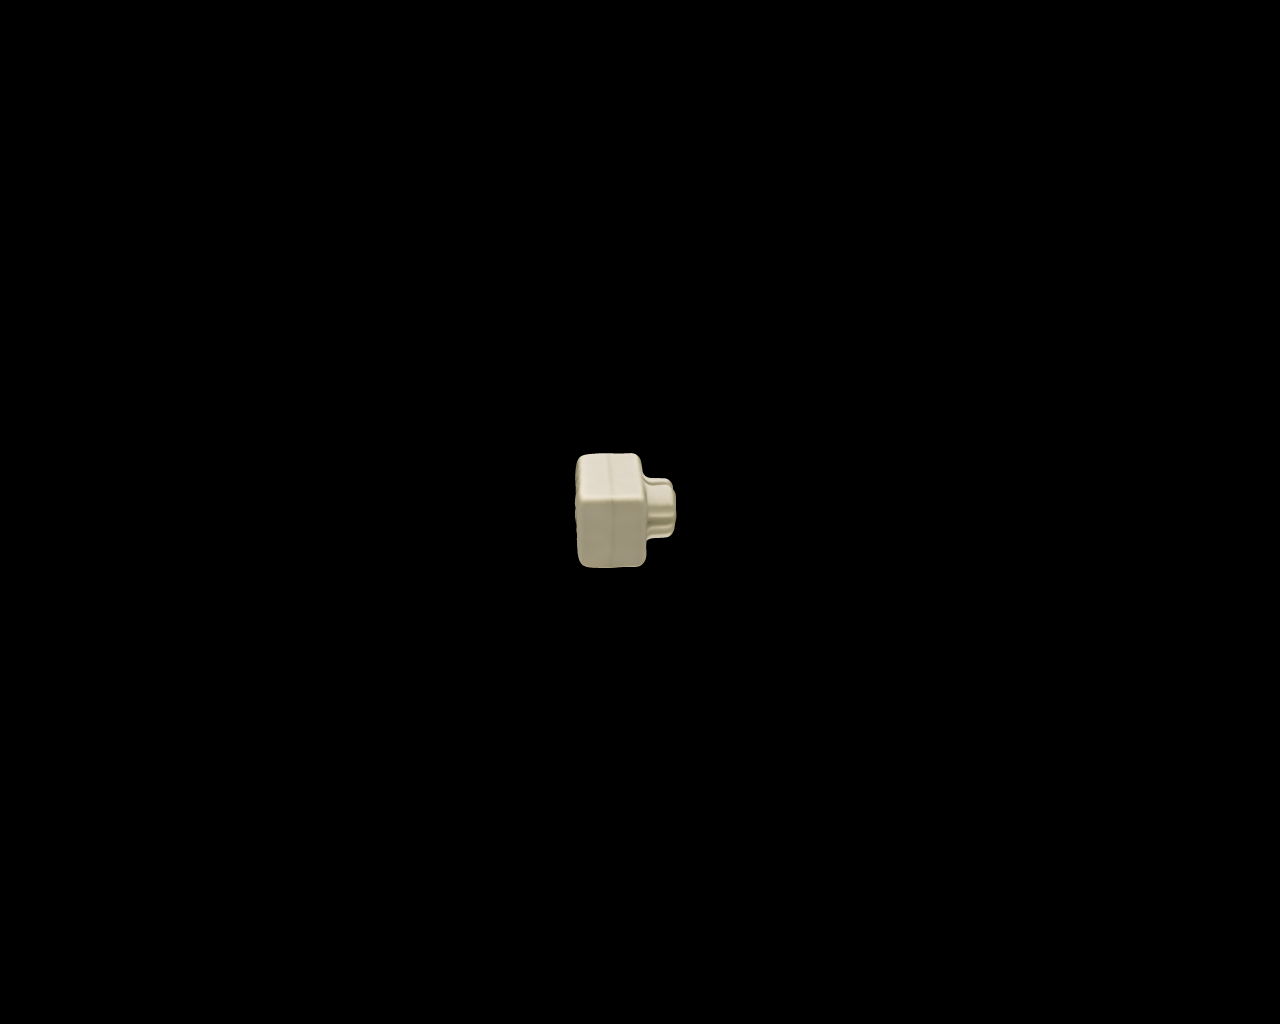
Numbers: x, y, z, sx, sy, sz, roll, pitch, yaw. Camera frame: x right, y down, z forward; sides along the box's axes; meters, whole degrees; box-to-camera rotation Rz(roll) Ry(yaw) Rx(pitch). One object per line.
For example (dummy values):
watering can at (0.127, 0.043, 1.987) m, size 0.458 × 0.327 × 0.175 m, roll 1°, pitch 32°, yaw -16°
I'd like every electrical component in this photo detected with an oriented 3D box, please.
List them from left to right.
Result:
electrical component at (0.001, -0.003, 0.650) m, size 0.077 × 0.047 × 0.066 m, roll -2°, pitch 27°, yaw -3°
